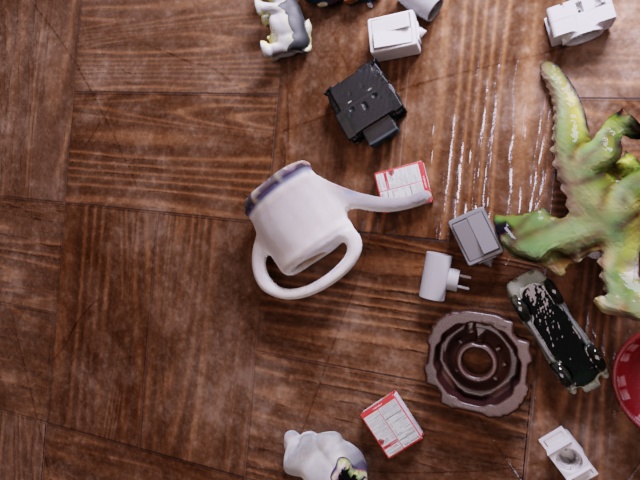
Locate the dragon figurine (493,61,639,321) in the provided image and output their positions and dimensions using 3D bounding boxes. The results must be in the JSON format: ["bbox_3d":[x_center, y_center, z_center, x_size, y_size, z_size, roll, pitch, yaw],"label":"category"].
[{"bbox_3d":[0.374,-0.065,0.772,0.241,0.121,0.418,-35,61,11],"label":"dragon figurine"}]

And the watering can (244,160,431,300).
[{"bbox_3d":[0.003,-0.046,0.908,0.345,0.104,0.226,-37,78,16],"label":"watering can"}]

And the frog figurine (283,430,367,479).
[{"bbox_3d":[0.003,0.407,0.919,0.160,0.123,0.136,14,106,54],"label":"frog figurine"}]
